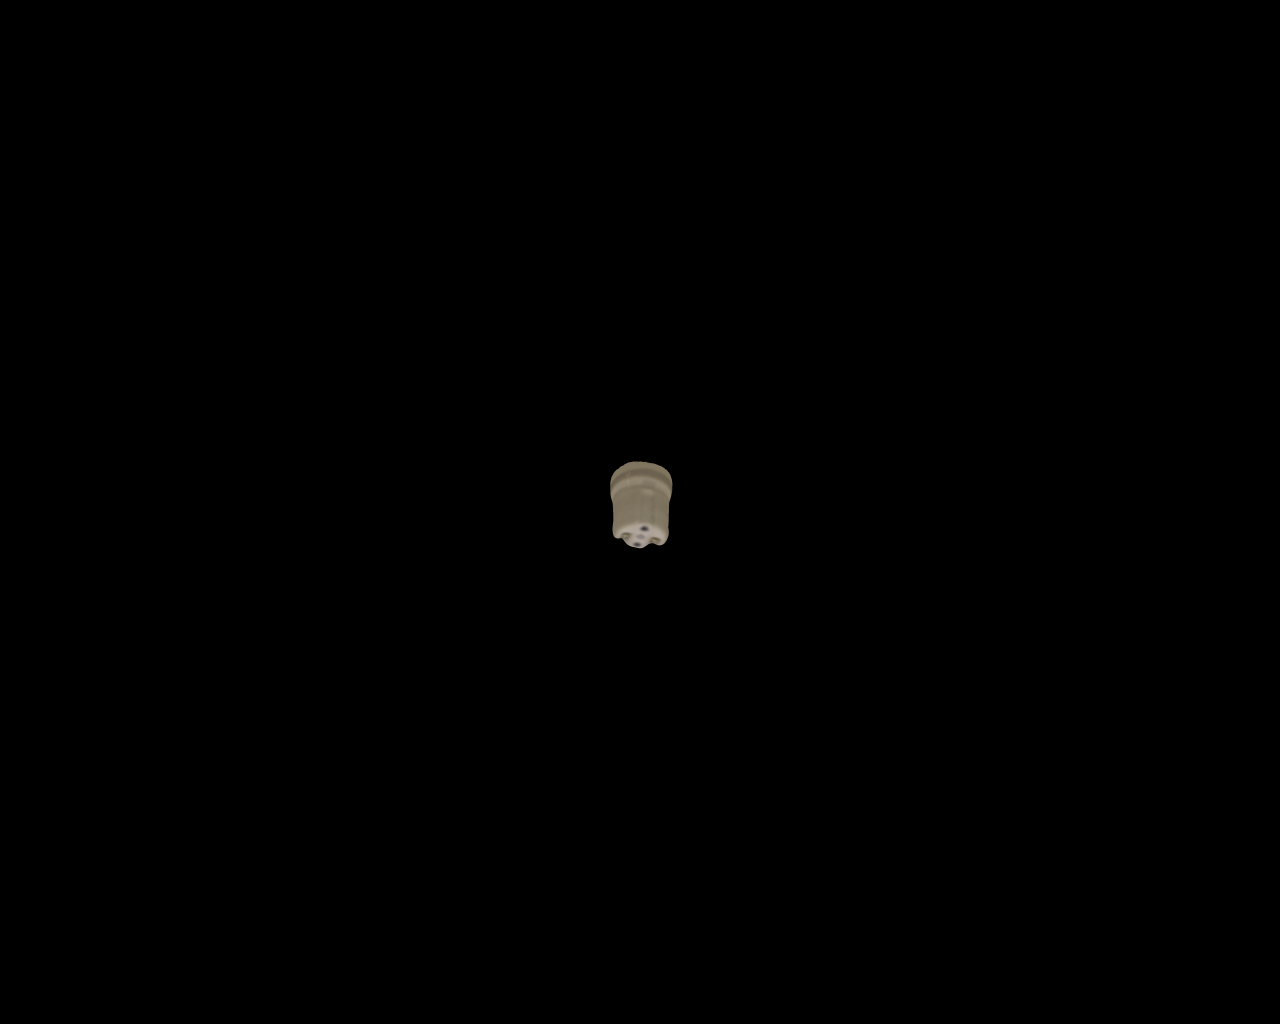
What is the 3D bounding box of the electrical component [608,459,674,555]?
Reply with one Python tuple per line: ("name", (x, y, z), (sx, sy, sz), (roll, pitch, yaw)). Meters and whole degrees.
("electrical component", (0.001, -0.003, 0.650), (0.040, 0.046, 0.040), (0, -38, 0))
